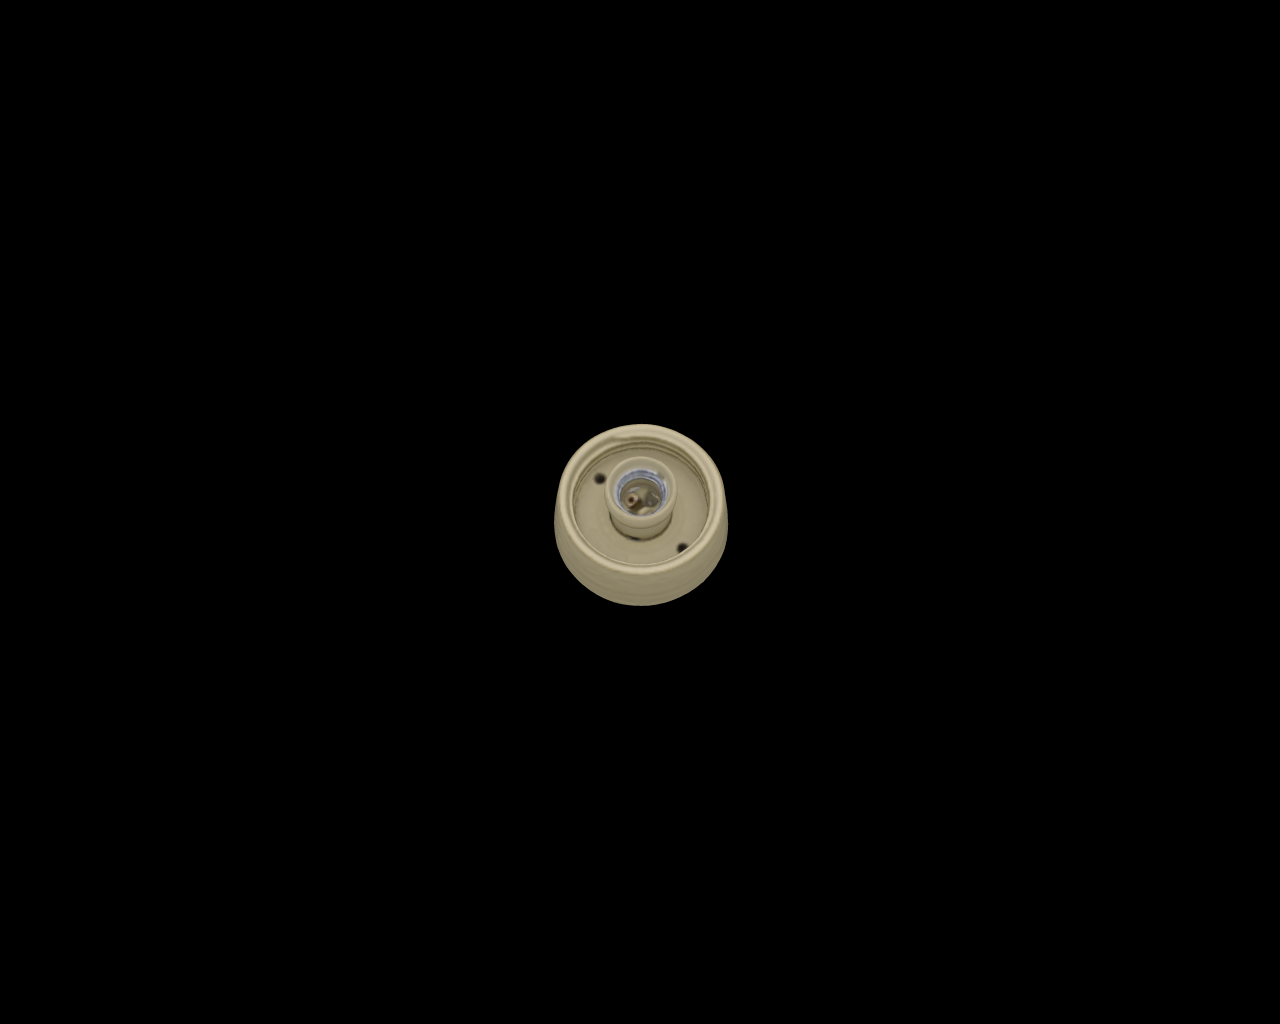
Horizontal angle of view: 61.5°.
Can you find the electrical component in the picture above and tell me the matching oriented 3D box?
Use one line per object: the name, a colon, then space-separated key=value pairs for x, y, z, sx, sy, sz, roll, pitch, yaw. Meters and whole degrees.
electrical component: x=0.001 y=-0.003 z=0.650 sx=0.108 sy=0.108 sz=0.060 roll=0 pitch=-23 yaw=0
